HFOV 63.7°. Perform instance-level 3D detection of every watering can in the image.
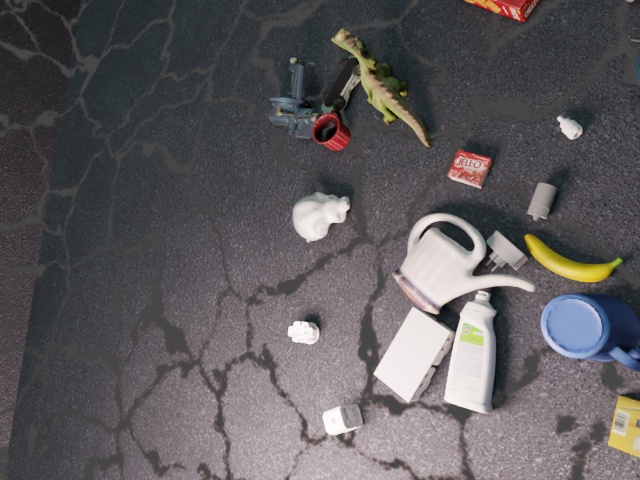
[{"bbox_3d":[0.301,0.074,1.174,0.223,0.103,0.354,-53,40,9],"label":"watering can"}]

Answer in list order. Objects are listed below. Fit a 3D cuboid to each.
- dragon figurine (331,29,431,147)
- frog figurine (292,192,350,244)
[{"bbox_3d":[0.152,-0.429,1.367,0.121,0.240,0.418,-41,55,12],"label":"dragon figurine"},{"bbox_3d":[0.004,-0.072,1.428,0.158,0.121,0.140,-22,45,40],"label":"frog figurine"}]
